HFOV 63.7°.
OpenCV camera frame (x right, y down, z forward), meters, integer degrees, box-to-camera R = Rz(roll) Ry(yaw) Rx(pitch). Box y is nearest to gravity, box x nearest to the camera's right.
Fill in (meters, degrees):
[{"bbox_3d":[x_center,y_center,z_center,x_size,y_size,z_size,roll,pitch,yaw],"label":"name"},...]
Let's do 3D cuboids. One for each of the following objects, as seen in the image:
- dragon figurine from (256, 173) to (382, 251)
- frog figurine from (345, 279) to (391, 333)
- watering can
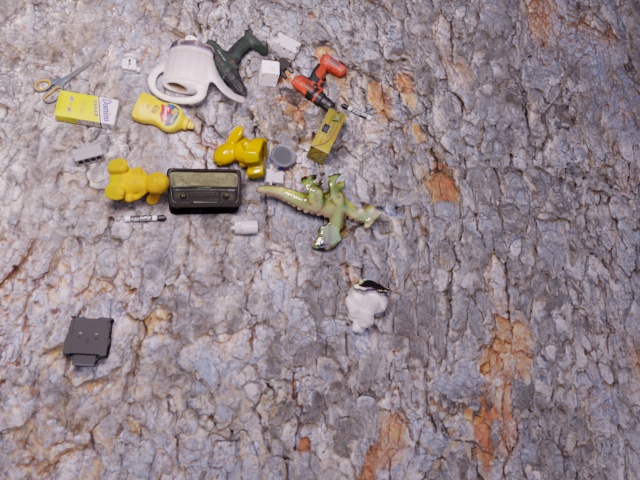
[{"bbox_3d":[0.005,-0.085,1.686,0.411,0.121,0.244,-8,82,-16],"label":"dragon figurine"},{"bbox_3d":[0.146,0.211,1.633,0.137,0.124,0.157,3,108,-22],"label":"frog figurine"},{"bbox_3d":[-0.399,-0.550,1.711,0.348,0.103,0.227,6,77,7],"label":"watering can"}]
